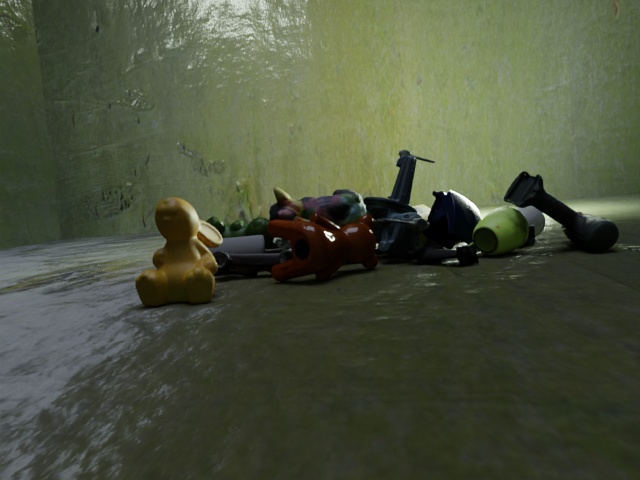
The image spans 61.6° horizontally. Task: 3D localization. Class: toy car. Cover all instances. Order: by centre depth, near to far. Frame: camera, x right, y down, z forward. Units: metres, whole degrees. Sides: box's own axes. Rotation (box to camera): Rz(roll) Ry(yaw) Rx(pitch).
[{"bbox_3d":[-0.124,0.047,1.070,0.202,0.053,0.089,-2,-3,8],"label":"toy car"},{"bbox_3d":[-0.087,0.014,1.385,0.073,0.056,0.202,-6,5,-12],"label":"toy car"}]

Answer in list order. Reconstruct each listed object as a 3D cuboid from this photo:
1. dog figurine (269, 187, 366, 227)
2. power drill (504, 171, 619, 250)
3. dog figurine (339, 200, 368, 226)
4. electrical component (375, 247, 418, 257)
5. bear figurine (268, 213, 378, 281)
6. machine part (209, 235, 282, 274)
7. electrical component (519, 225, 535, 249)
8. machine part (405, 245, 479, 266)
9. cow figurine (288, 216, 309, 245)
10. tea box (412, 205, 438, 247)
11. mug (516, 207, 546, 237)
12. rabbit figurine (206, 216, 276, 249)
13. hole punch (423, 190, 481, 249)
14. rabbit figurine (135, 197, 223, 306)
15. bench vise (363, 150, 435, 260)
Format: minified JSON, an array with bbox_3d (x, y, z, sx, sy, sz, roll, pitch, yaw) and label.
[{"bbox_3d":[-0.016,-0.073,1.312,0.191,0.108,0.219,-29,-30,32],"label":"dog figurine"},{"bbox_3d":[0.482,-0.053,1.092,0.207,0.086,0.232,36,10,-7],"label":"power drill"},{"bbox_3d":[0.122,-0.050,1.423,0.172,0.121,0.191,-31,10,-15],"label":"dog figurine"},{"bbox_3d":[0.173,0.025,1.211,0.094,0.021,0.063,-4,6,-1],"label":"electrical component"},{"bbox_3d":[0.015,0.009,1.004,0.132,0.120,0.196,-6,2,38],"label":"bear figurine"},{"bbox_3d":[-0.203,0.033,1.164,0.243,0.079,0.079,-5,5,-7],"label":"machine part"},{"bbox_3d":[0.413,-0.008,1.208,0.075,0.047,0.119,-9,8,-40],"label":"electrical component"},{"bbox_3d":[0.235,0.029,1.030,0.084,0.039,0.139,2,-2,-36],"label":"machine part"},{"bbox_3d":[-0.002,-0.004,1.198,0.127,0.085,0.195,19,-3,-23],"label":"cow figurine"},{"bbox_3d":[0.248,-0.032,1.309,0.098,0.068,0.169,34,23,19],"label":"tea box"},{"bbox_3d":[0.468,-0.034,1.280,0.110,0.080,0.107,5,18,36],"label":"mug"},{"bbox_3d":[-0.167,0.005,1.264,0.170,0.121,0.159,-19,-25,32],"label":"rabbit figurine"},{"bbox_3d":[0.306,-0.042,1.189,0.142,0.115,0.092,24,-7,-32],"label":"hole punch"},{"bbox_3d":[-0.221,0.012,0.891,0.122,0.173,0.162,-8,8,16],"label":"rabbit figurine"},{"bbox_3d":[0.167,-0.082,1.147,0.129,0.240,0.223,16,-7,-10],"label":"bench vise"}]
